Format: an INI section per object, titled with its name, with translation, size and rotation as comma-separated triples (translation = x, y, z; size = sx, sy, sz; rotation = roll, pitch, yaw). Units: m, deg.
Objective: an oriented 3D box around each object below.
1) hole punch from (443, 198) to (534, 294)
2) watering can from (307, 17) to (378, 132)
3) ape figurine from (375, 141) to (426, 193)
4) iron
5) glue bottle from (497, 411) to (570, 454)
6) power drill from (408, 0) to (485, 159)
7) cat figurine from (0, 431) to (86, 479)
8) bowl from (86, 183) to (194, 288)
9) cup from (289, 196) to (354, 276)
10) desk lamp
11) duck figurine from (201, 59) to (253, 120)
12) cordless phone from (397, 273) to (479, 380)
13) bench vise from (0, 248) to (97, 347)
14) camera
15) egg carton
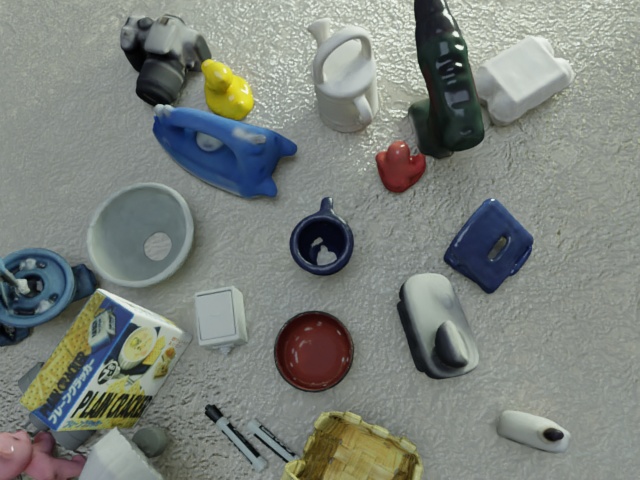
[hole punch]
translation = 0.246, 0.009, 0.821
size = 0.101, 0.091, 0.109
rotation = 38, 81, 15
[watering can]
translation = 0.031, -0.257, 0.871
size = 0.172, 0.194, 0.101
rotation = 41, 81, 16
[ape figurine]
translation = 0.121, -0.119, 0.873
size = 0.077, 0.092, 0.076
rotation = 24, 77, 13
[iron]
translation = -0.174, -0.162, 0.892
size = 0.258, 0.141, 0.119
rotation = 20, 76, 12
[glue bottle]
translation = 0.271, 0.239, 0.706
size = 0.078, 0.173, 0.037
rotation = 18, 76, 12
[power drill]
translation = 0.175, -0.219, 0.837
size = 0.075, 0.208, 0.229
rotation = -15, 72, 2
[cat figurine]
translation = -0.406, 0.307, 0.787
size = 0.127, 0.118, 0.067
rotation = 25, 77, 13
[bowl]
translation = -0.267, 0.000, 0.888
size = 0.167, 0.075, 0.167
rotation = -2, 73, 6
[cup]
translation = 0.008, 0.003, 0.847
size = 0.091, 0.095, 0.118
rotation = 4, 74, 8
[desk lamp]
translation = -0.261, 0.338, 0.711
size = 0.117, 0.214, 0.203
rotation = 42, 82, 16
[duck figurine]
translation = -0.159, -0.254, 0.948
size = 0.077, 0.086, 0.104
rotation = -38, 73, -6
[cordless phone]
translation = 0.158, 0.106, 0.752
size = 0.094, 0.185, 0.147
rotation = -21, 72, 0
[bench vise]
translation = -0.446, 0.088, 0.804
size = 0.207, 0.220, 0.121
rotation = -45, 74, -8
[camera]
translation = -0.277, -0.305, 0.968
size = 0.143, 0.101, 0.137
rotation = 16, 75, 11
[egg carton]
translation = 0.315, -0.252, 0.905
size = 0.150, 0.069, 0.107
rotation = -33, 73, -4
